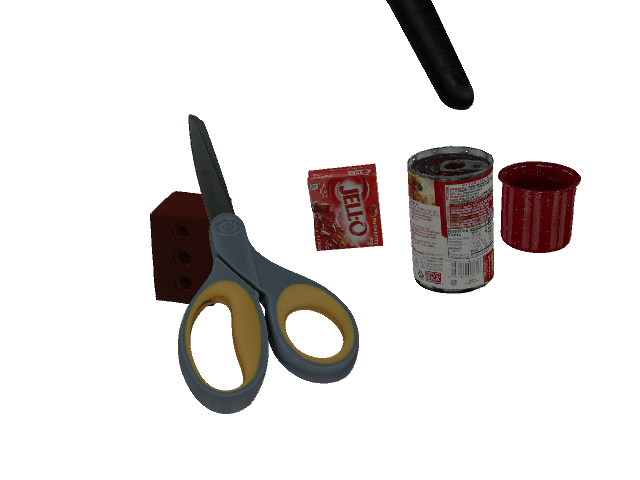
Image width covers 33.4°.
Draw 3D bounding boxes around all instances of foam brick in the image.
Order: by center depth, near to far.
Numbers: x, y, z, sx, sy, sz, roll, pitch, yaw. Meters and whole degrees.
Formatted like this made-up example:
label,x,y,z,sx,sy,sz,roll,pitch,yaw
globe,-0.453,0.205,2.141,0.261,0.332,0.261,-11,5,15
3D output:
label,x,y,z,sx,sy,sz,roll,pitch,yaw
foam brick,-0.103,0.006,0.870,0.053,0.078,0.051,5,22,16

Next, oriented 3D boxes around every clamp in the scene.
label,x,y,z,sx,sy,sz,roll,pitch,yaw
clamp,0.052,-0.195,0.750,0.210,0.164,0.036,26,-25,-11

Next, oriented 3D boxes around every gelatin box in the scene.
label,x,y,z,sx,sy,sz,roll,pitch,yaw
gelatin box,0.027,-0.035,1.141,0.073,0.089,0.030,-5,29,4

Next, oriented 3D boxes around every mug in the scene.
label,x,y,z,sx,sy,sz,roll,pitch,yaw
mug,0.259,-0.041,1.243,0.093,0.081,0.117,21,34,39

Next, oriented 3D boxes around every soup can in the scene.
label,x,y,z,sx,sy,sz,roll,pitch,yaw
soup can,0.106,-0.017,0.859,0.068,0.102,0.068,-4,24,2

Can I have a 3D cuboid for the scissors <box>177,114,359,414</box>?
label,x,y,z,sx,sy,sz,roll,pitch,yaw
scissors,-0.029,0.004,0.554,0.096,0.201,0.016,5,-44,-5
